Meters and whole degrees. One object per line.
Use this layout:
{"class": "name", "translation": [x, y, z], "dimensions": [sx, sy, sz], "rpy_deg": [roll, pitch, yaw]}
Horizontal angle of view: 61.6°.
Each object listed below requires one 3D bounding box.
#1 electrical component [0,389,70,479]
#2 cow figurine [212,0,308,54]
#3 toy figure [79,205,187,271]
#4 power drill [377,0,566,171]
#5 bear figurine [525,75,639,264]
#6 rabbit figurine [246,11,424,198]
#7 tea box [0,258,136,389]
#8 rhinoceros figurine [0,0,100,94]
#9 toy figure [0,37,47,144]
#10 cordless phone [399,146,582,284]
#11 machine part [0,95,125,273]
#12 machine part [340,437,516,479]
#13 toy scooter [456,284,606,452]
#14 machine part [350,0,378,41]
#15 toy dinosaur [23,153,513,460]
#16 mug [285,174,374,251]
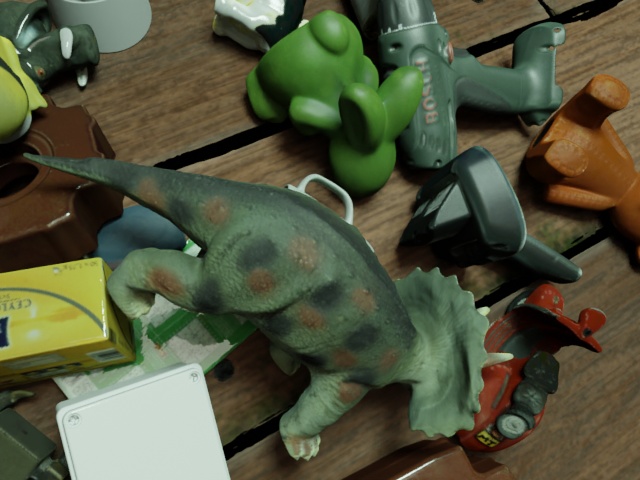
{"class": "electrical component", "translation": [-0.241, 0.169, 0.429], "dimensions": [0.102, 0.045, 0.078], "rpy_deg": [32, 98, 1]}
{"class": "cow figurine", "translation": [-0.043, -0.280, 0.586], "dimensions": [0.098, 0.068, 0.167], "rpy_deg": [28, 74, -9]}
{"class": "toy figure", "translation": [-0.198, 0.011, 0.474], "dimensions": [0.154, 0.064, 0.057], "rpy_deg": [-19, 117, -12]}
{"class": "power drill", "translation": [0.158, -0.193, 0.569], "dimensions": [0.207, 0.086, 0.231], "rpy_deg": [-9, 101, -27]}
{"class": "bear figurine", "translation": [0.325, -0.063, 0.578], "dimensions": [0.196, 0.132, 0.120], "rpy_deg": [37, 86, 5]}
{"class": "rabbit figurine", "translation": [0.032, -0.128, 0.530], "dimensions": [0.121, 0.159, 0.170], "rpy_deg": [-32, 98, -28]}
{"class": "tea box", "translation": [-0.240, 0.072, 0.416], "dimensions": [0.170, 0.098, 0.068], "rpy_deg": [-9, 69, -11]}
{"class": "rhinoceros figurine", "translation": [-0.307, -0.175, 0.495], "dimensions": [0.190, 0.073, 0.112], "rpy_deg": [-16, 77, -16]}
{"class": "toy figure", "translation": [-0.288, -0.151, 0.414], "dimensions": [0.082, 0.089, 0.180], "rpy_deg": [-25, 81, 1]}
{"class": "cordless phone", "translation": [0.182, -0.002, 0.514], "dimensions": [0.184, 0.146, 0.088], "rpy_deg": [27, 79, -2]}
{"class": "machine part", "translation": [-0.256, -0.047, 0.449], "dimensions": [0.179, 0.056, 0.179], "rpy_deg": [-1, 56, 1]}
{"class": "machine part", "translation": [0.088, 0.286, 0.443], "dimensions": [0.201, 0.087, 0.201], "rpy_deg": [-21, 80, -19]}
{"class": "toy scooter", "translation": [0.192, 0.112, 0.490], "dimensions": [0.075, 0.135, 0.184], "rpy_deg": [36, 71, -2]}
{"class": "machine part", "translation": [0.058, -0.321, 0.616], "dimensions": [0.079, 0.079, 0.243], "rpy_deg": [-15, 78, -16]}
{"class": "toy dinosaur", "translation": [-0.013, 0.035, 0.405], "dimensions": [0.404, 0.192, 0.131], "rpy_deg": [42, 26, -24]}
{"class": "mug", "translation": [-0.001, -0.002, 0.515], "dimensions": [0.107, 0.081, 0.109], "rpy_deg": [31, 64, -14]}
